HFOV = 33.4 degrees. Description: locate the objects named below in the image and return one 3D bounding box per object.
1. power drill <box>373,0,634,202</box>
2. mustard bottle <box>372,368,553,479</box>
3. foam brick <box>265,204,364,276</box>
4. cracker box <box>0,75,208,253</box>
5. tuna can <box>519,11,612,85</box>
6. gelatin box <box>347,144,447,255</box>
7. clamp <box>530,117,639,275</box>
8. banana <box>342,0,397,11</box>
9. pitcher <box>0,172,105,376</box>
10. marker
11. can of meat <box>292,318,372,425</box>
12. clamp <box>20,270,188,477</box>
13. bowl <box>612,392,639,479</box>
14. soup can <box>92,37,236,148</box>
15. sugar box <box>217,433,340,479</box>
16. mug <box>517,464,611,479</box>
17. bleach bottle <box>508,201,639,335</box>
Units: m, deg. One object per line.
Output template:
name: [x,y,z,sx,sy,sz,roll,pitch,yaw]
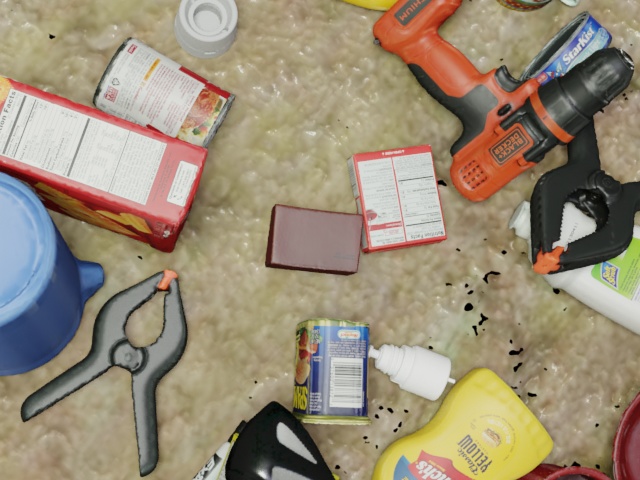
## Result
power drill: [0.148,-0.152,0.913,0.185,0.057,0.188,-40,80,27]
mustard bottle: [0.102,0.205,0.919,0.191,0.058,0.096,-41,90,-10]
foam brick: [-0.006,0.001,0.923,0.078,0.051,0.053,7,85,-8]
cracker box: [-0.203,-0.060,0.839,0.213,0.164,0.072,19,80,-8]
tuna can: [0.220,-0.162,0.957,0.033,0.086,0.086,42,80,-6]
gelatin box: [0.068,-0.036,0.949,0.073,0.030,0.089,-9,86,-11]
clamp: [0.238,-0.050,0.937,0.164,0.036,0.209,44,59,11]
banana: [-0.004,-0.266,0.954,0.069,0.037,0.198,-44,93,-9]
pitcher: [-0.253,0.029,0.782,0.145,0.243,0.149,35,75,-2]
marker: [-0.095,0.201,0.907,0.020,0.020,0.121,42,80,-4]
can of meat: [0.009,0.110,0.891,0.057,0.102,0.084,3,82,-10]
clamp: [-0.172,0.101,0.894,0.120,0.039,0.171,19,77,-13]
bowl: [0.327,0.195,0.958,0.162,0.055,0.162,1,85,-9]
soup can: [-0.132,-0.118,0.905,0.102,0.068,0.068,29,81,-5]
sugar box: [-0.059,0.260,0.887,0.093,0.048,0.176,25,84,-21]
mug: [0.196,0.242,0.919,0.117,0.081,0.093,-20,89,-11]
bleach bottle: [0.290,0.029,0.964,0.251,0.068,0.102,28,73,-2]
